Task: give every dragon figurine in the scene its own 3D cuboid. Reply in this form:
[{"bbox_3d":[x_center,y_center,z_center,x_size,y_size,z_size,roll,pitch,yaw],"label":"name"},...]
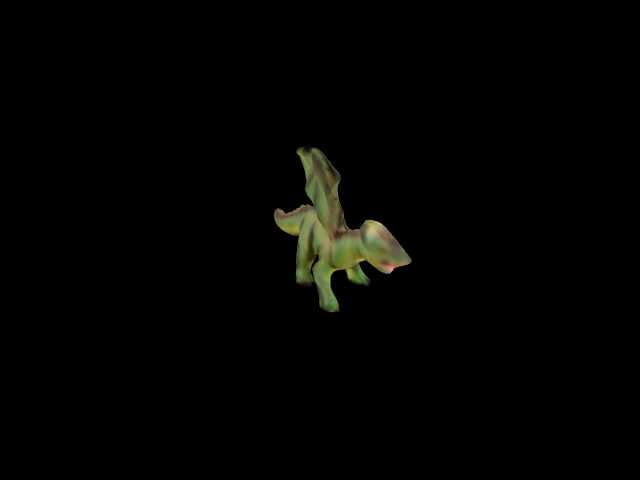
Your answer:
[{"bbox_3d":[0.003,-0.043,0.850,0.123,0.237,0.417,-18,37,-26],"label":"dragon figurine"}]
